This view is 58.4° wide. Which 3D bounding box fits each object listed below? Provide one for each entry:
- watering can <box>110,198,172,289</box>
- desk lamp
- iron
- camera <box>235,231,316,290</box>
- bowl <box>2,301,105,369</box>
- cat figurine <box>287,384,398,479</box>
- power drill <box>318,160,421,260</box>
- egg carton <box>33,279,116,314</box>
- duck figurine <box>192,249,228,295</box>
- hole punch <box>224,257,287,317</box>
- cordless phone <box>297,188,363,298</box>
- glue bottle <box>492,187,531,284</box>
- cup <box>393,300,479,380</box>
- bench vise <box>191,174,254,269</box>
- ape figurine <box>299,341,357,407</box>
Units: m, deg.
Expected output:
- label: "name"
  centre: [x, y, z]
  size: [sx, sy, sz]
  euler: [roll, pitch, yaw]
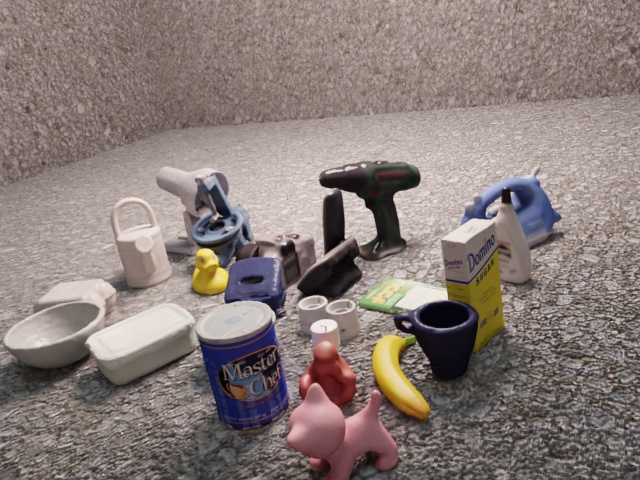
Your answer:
- label: "watering can"
  centre: [-0.395, 0.001, 1.266]
  size: [0.172, 0.194, 0.101]
  euler: [10, 28, 42]
- label: "desk lamp"
  centre: [-0.316, -0.076, 1.405]
  size: [0.202, 0.214, 0.118]
  euler: [5, 25, 34]
- label: "iron"
  centre: [0.359, -0.054, 1.153]
  size: [0.259, 0.141, 0.118]
  euler: [-19, 23, -23]
- label: "camera"
  centre: [-0.100, 0.029, 1.196]
  size: [0.136, 0.101, 0.143]
  euler: [5, 25, 34]
- label: "bowl"
  centre: [-0.453, 0.176, 1.004]
  size: [0.167, 0.075, 0.167]
  euler: [-8, 21, 3]
- label: "cat figurine"
  centre: [0.019, 0.212, 0.642]
  size: [0.128, 0.118, 0.067]
  euler: [-18, 22, -20]
- label: "power drill"
  centre: [0.113, -0.070, 1.209]
  size: [0.230, 0.209, 0.075]
  euler: [-19, 23, -23]
- label: "egg carton"
  centre: [-0.491, 0.130, 1.148]
  size: [0.150, 0.069, 0.107]
  euler: [-7, 21, 8]
- label: "duck figurine"
  centre: [-0.236, 0.059, 1.199]
  size: [0.078, 0.086, 0.104]
  euler: [-20, 23, -26]
- label: "hole punch"
  centre: [-0.118, 0.089, 1.060]
  size: [0.108, 0.091, 0.101]
  euler: [-7, 21, 8]
- label: "cordless phone"
  centre: [0.010, 0.004, 1.094]
  size: [0.093, 0.185, 0.148]
  euler: [3, 24, 29]
- label: "glue bottle"
  centre: [0.329, -0.011, 1.008]
  size: [0.037, 0.173, 0.077]
  euler: [-26, 26, -36]
- label: "cup"
  centre: [0.162, 0.142, 0.793]
  size: [0.117, 0.095, 0.092]
  euler: [0, 23, 24]
- label: "bench vise"
  centre: [-0.234, -0.060, 1.318]
  size: [0.121, 0.220, 0.207]
  euler: [-8, 21, 3]
- label: "ape figurine"
  centre: [0.010, 0.179, 0.768]
  size: [0.077, 0.092, 0.076]
  euler: [-2, 22, 19]
